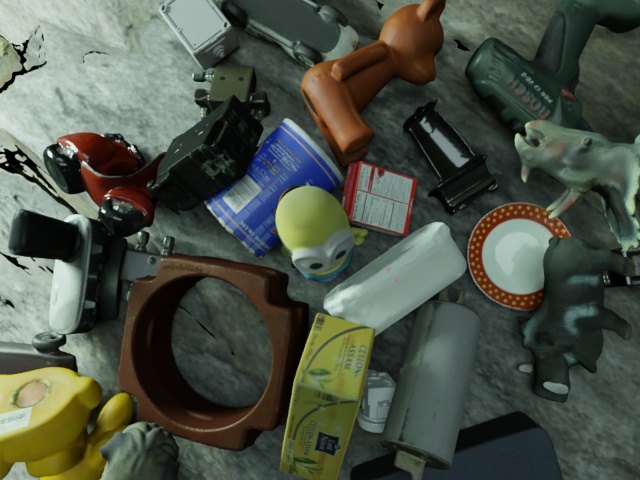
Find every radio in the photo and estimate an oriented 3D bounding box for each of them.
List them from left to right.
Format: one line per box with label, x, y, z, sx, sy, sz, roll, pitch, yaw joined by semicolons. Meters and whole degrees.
radio;0.159;0.297;0.610;0.230;0.073;0.131;-19;83;3

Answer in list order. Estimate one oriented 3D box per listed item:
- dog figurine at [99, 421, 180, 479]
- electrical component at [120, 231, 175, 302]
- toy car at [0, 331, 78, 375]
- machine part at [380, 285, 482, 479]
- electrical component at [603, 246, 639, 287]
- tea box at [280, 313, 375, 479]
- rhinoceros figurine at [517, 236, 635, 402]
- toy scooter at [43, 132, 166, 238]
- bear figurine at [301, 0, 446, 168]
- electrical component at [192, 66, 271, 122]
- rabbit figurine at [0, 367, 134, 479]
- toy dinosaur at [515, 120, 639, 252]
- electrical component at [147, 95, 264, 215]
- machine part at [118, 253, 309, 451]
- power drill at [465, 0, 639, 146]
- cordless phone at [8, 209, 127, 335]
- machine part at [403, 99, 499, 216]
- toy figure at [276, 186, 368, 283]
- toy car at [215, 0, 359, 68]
dog figurine;-0.183;0.301;0.568;0.172;0.121;0.190;41;123;6
electrical component;-0.221;0.037;0.691;0.063;0.021;0.094;12;85;5
toy car;-0.399;0.153;0.677;0.202;0.053;0.089;2;100;4
machine part;0.126;0.156;0.595;0.079;0.079;0.243;18;61;6
electrical component;0.394;0.027;0.621;0.119;0.075;0.047;-4;84;1
tea box;0.007;0.174;0.578;0.068;0.169;0.098;14;41;7
rhinoceros figurine;0.281;0.090;0.605;0.112;0.073;0.190;0;102;-14
toy scooter;-0.246;-0.086;0.675;0.184;0.075;0.135;37;55;23
bear figurine;0.081;-0.193;0.649;0.196;0.120;0.132;-28;86;-4
electrical component;-0.116;-0.184;0.698;0.102;0.045;0.078;-2;61;2
rabbit figurine;-0.297;0.232;0.631;0.162;0.122;0.173;-17;121;-22
toy dinosaur;0.425;-0.080;0.595;0.405;0.131;0.192;4;112;-17
electrical component;-0.131;-0.106;0.635;0.115;0.134;0.058;-26;123;26
machine part;-0.121;0.123;0.625;0.202;0.087;0.200;9;92;16
power drill;0.309;-0.201;0.654;0.232;0.086;0.207;34;94;-1
cordless phone;-0.301;0.038;0.617;0.089;0.184;0.146;6;84;0
machine part;0.156;-0.105;0.671;0.084;0.039;0.139;-30;84;6
toy figure;-0.005;0.000;0.600;0.089;0.180;0.082;42;86;9
toy car;-0.045;-0.286;0.697;0.202;0.056;0.073;32;93;8
